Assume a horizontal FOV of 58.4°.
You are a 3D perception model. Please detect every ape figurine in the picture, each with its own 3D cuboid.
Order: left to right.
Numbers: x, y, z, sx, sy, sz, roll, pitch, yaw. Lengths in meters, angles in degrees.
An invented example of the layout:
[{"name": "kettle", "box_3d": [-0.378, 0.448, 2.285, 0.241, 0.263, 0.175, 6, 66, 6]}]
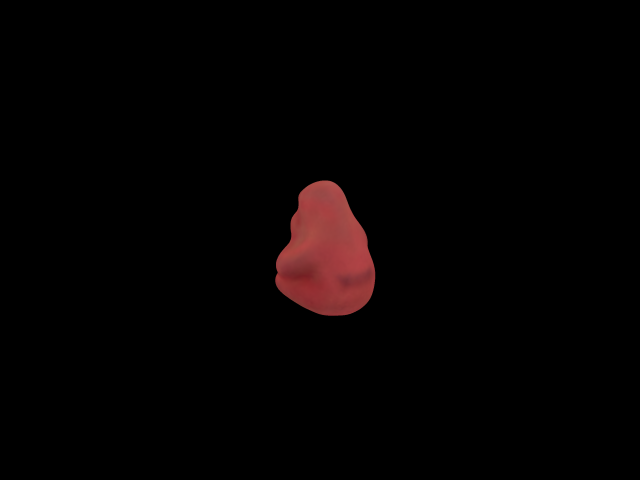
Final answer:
[{"name": "ape figurine", "box_3d": [0.004, 0.001, 0.400, 0.078, 0.092, 0.076, -15, 30, -28]}]
